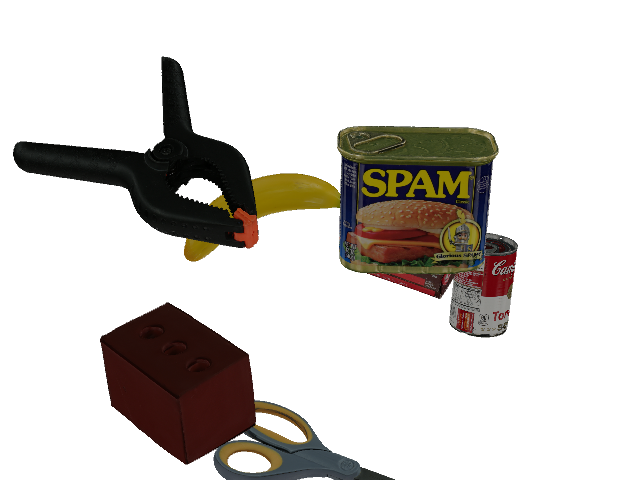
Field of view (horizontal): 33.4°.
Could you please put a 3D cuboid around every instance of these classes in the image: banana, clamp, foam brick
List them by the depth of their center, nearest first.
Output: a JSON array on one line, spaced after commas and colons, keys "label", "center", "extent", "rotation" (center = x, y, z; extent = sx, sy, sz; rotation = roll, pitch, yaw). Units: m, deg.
[{"label": "foam brick", "center": [-0.083, 0.082, 0.619], "extent": [0.052, 0.051, 0.078], "rotation": [-27, 40, -37]}, {"label": "clamp", "center": [-0.117, -0.067, 0.847], "extent": [0.210, 0.036, 0.164], "rotation": [31, 58, 25]}, {"label": "banana", "center": [-0.063, -0.027, 1.059], "extent": [0.198, 0.069, 0.037], "rotation": [-14, 21, 23]}]

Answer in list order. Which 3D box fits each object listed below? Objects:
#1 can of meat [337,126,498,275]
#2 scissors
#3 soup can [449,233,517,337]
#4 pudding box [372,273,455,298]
[{"label": "can of meat", "center": [0.061, -0.026, 0.698], "extent": [0.102, 0.084, 0.057], "rotation": [1, 25, 1]}, {"label": "scissors", "center": [0.002, 0.183, 0.817], "extent": [0.202, 0.016, 0.096], "rotation": [27, 40, 31]}, {"label": "soup can", "center": [0.182, 0.050, 1.202], "extent": [0.068, 0.102, 0.068], "rotation": [3, 19, -1]}, {"label": "pudding box", "center": [0.082, -0.006, 0.908], "extent": [0.090, 0.039, 0.113], "rotation": [19, 37, 17]}]
